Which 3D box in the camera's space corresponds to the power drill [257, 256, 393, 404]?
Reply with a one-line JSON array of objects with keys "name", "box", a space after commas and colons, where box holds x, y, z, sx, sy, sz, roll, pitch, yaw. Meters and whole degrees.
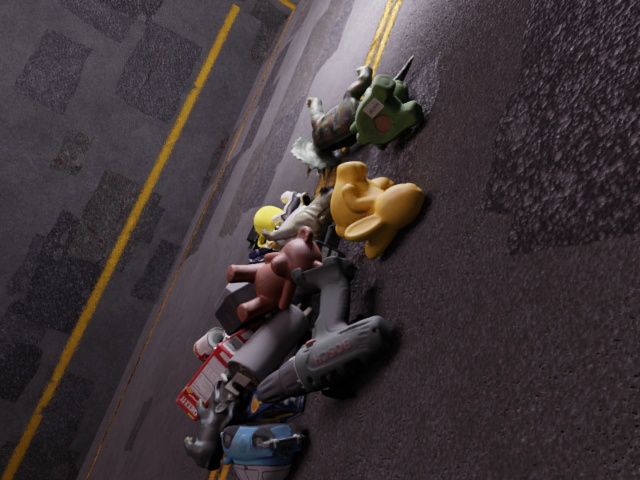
[{"name": "power drill", "box": [-0.005, 0.136, 0.852, 0.232, 0.085, 0.207, -23, 40, 21]}]

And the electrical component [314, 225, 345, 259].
[{"name": "electrical component", "box": [0.007, 0.031, 1.080, 0.048, 0.075, 0.119, -29, 43, 56]}]

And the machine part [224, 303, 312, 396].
[{"name": "machine part", "box": [-0.096, 0.201, 1.030, 0.243, 0.079, 0.079, -45, 6, -38]}]

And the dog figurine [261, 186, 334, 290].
[{"name": "dog figurine", "box": [-0.004, -0.005, 1.153, 0.190, 0.172, 0.121, -31, -9, 13]}]

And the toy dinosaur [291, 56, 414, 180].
[{"name": "toy dinosaur", "box": [0.061, -0.277, 1.280, 0.405, 0.131, 0.192, -24, 56, 54]}]

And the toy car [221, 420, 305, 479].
[{"name": "toy car", "box": [-0.094, 0.363, 0.911, 0.162, 0.109, 0.103, -17, 73, 48]}]

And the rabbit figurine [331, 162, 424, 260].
[{"name": "rabbit figurine", "box": [0.096, -0.056, 0.925, 0.173, 0.121, 0.162, 4, 62, 48]}]

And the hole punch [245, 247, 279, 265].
[{"name": "hole punch", "box": [-0.115, 0.074, 1.277, 0.142, 0.116, 0.092, -19, 56, 63]}]

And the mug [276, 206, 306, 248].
[{"name": "mug", "box": [-0.054, -0.025, 1.306, 0.107, 0.081, 0.109, -58, 10, -18]}]

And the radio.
[{"name": "radio", "box": [-0.152, 0.143, 1.195, 0.131, 0.073, 0.229, -30, -7, -25]}]

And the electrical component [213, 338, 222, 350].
[{"name": "electrical component", "box": [-0.263, 0.314, 1.429, 0.078, 0.045, 0.102, -58, 21, 11]}]

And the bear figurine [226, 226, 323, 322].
[{"name": "bear figurine", "box": [-0.079, 0.064, 0.999, 0.196, 0.132, 0.120, -43, 63, 56]}]

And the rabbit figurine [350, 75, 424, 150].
[{"name": "rabbit figurine", "box": [0.141, -0.259, 1.106, 0.159, 0.121, 0.170, -56, 3, 38]}]

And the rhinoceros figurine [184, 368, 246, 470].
[{"name": "rhinoceros figurine", "box": [-0.194, 0.335, 1.025, 0.112, 0.073, 0.190, -13, 54, 66]}]

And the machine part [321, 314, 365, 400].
[{"name": "machine part", "box": [0.038, 0.191, 0.869, 0.084, 0.039, 0.139, -30, 35, 42]}]

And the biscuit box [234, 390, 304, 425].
[{"name": "biscuit box", "box": [-0.103, 0.317, 1.021, 0.202, 0.059, 0.063, -43, 29, 44]}]

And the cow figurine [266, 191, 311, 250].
[{"name": "cow figurine", "box": [-0.078, -0.047, 1.398, 0.098, 0.068, 0.167, 2, 68, 61]}]

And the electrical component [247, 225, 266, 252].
[{"name": "electrical component", "box": [-0.165, -0.021, 1.583, 0.134, 0.058, 0.115, -65, 18, -7]}]
